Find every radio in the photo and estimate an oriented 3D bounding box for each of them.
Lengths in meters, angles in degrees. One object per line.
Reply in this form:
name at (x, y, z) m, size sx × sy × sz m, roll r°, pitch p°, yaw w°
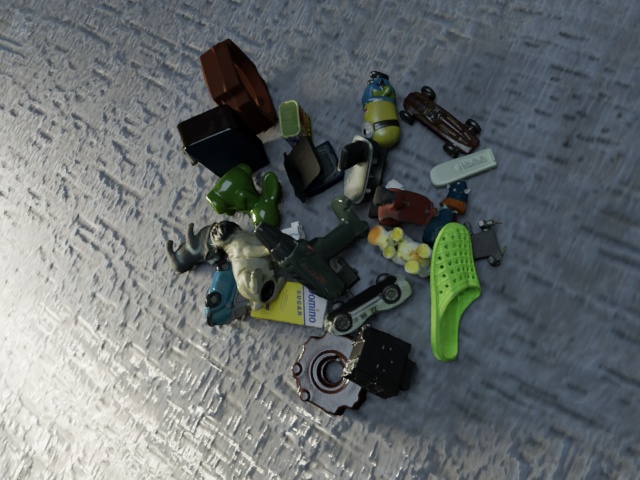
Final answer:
radio at (-0.220, -0.222, 1.268) m, size 0.131 × 0.229 × 0.073 m, roll -23°, pitch 72°, yaw 10°

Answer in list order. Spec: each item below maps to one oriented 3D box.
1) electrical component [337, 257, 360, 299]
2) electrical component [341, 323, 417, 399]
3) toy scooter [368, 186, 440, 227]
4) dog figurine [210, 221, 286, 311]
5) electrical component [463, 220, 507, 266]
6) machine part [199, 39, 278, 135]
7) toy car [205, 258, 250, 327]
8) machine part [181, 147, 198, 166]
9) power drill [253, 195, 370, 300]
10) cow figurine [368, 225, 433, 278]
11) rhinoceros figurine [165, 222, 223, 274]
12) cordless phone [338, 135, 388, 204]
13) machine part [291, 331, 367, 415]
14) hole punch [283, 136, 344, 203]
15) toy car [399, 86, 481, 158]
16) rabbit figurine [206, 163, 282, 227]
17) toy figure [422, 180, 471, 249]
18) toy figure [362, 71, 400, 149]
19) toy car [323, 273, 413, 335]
electrical component at (0.056, 0.087, 1.191) m, size 0.063 × 0.021 × 0.094 m, roll -42°, pitch 65°, yaw 5°
electrical component at (0.123, 0.245, 1.066) m, size 0.134 × 0.058 × 0.115 m, roll 27°, pitch 60°, yaw -10°
toy scooter at (0.173, -0.065, 1.118) m, size 0.135 × 0.184 × 0.075 m, roll 13°, pitch 85°, yaw 2°
dog figurine at (-0.177, 0.052, 1.197) m, size 0.191 × 0.121 × 0.172 m, roll 14°, pitch 70°, yaw 30°
electrical component at (0.337, 0.005, 1.094) m, size 0.078 × 0.045 × 0.102 m, roll -8°, pitch 73°, yaw 17°
machine part at (-0.198, -0.366, 1.313) m, size 0.087 × 0.201 × 0.201 m, roll -25°, pitch 69°, yaw 15°
toy car at (-0.203, 0.127, 1.243) m, size 0.103 × 0.109 × 0.161 m, roll 14°, pitch 62°, yaw -1°
machine part at (-0.303, -0.264, 1.416) m, size 0.139 × 0.039 × 0.084 m, roll -40°, pitch 60°, yaw 8°
power drill at (-0.002, -0.003, 1.135) m, size 0.232 × 0.086 × 0.207 m, roll 50°, pitch 59°, yaw -13°
cow figurine at (0.180, 0.022, 1.133) m, size 0.168 × 0.098 × 0.068 m, roll 36°, pitch 96°, yaw 44°
rhinoceros figurine at (-0.290, 0.017, 1.313) m, size 0.190 × 0.073 × 0.112 m, roll -28°, pitch 66°, yaw 12°
cordless phone at (0.073, -0.142, 1.144) m, size 0.089 × 0.184 × 0.146 m, roll 17°, pitch 111°, yaw 16°
machine part at (0.029, 0.277, 1.130) m, size 0.180 × 0.056 × 0.179 m, roll -5°, pitch 73°, yaw 18°
hole punch at (-0.016, -0.170, 1.264) m, size 0.116 × 0.092 × 0.142 m, roll -41°, pitch 65°, yaw 39°
toy car at (0.265, -0.264, 1.193) m, size 0.089 × 0.053 × 0.202 m, roll -44°, pitch 64°, yaw 1°
rabbit figurine at (-0.157, -0.091, 1.290) m, size 0.170 × 0.121 × 0.159 m, roll 42°, pitch 85°, yaw 7°
toy figure at (0.268, -0.054, 1.131) m, size 0.064 × 0.057 × 0.154 m, roll 29°, pitch 82°, yaw 19°
toy figure at (0.140, -0.296, 1.233) m, size 0.089 × 0.082 × 0.180 m, roll -2°, pitch 72°, yaw 22°
toy car at (0.097, 0.135, 1.125) m, size 0.202 × 0.073 × 0.056 m, roll -32°, pitch 109°, yaw 3°
